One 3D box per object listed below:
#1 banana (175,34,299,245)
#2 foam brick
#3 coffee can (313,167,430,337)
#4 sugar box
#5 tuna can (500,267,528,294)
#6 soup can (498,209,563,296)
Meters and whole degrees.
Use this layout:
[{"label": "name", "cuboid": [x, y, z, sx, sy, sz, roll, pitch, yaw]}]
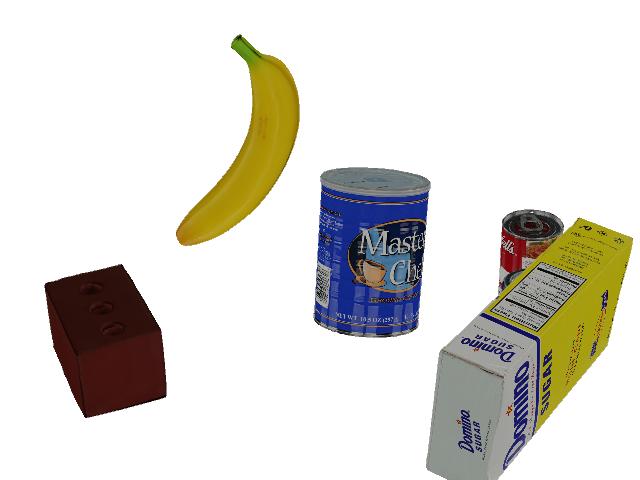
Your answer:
[{"label": "banana", "cuboid": [-0.060, -0.070, 0.846, 0.069, 0.198, 0.037, 17, 33, -6]}, {"label": "foam brick", "cuboid": [-0.132, 0.061, 0.654, 0.052, 0.051, 0.078, -14, 36, -23]}, {"label": "coffee can", "cuboid": [0.048, 0.009, 1.009, 0.103, 0.140, 0.103, 3, 14, -1]}, {"label": "sugar box", "cuboid": [0.130, 0.066, 0.647, 0.048, 0.093, 0.175, 21, 39, 27]}, {"label": "tuna can", "cuboid": [0.184, 0.050, 0.837, 0.086, 0.034, 0.086, 2, 19, -1]}, {"label": "soup can", "cuboid": [0.238, 0.025, 1.214, 0.068, 0.102, 0.068, -2, 30, 1]}]
